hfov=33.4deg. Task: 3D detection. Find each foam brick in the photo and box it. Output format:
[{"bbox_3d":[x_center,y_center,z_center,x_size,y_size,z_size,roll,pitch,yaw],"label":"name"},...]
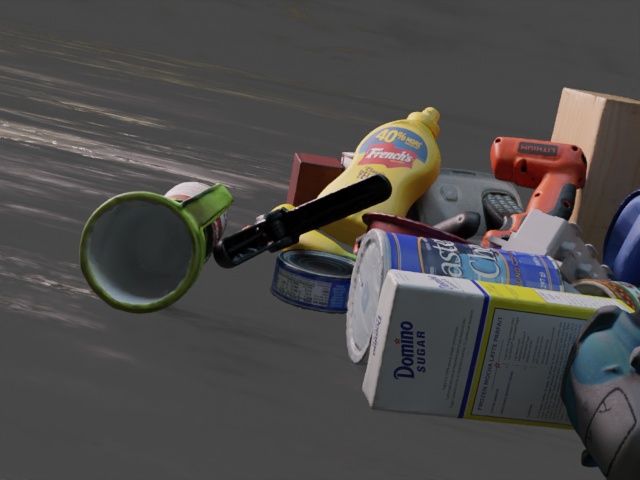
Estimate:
[{"bbox_3d":[-0.007,-0.055,1.227,0.051,0.078,0.053,8,16,-11],"label":"foam brick"}]

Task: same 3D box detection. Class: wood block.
[{"bbox_3d":[0.316,-0.063,1.230,0.090,0.206,0.091,5,14,-21],"label":"wood block"}]

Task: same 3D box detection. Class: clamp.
[{"bbox_3d":[-0.045,-0.006,0.962,0.164,0.036,0.210,-23,2,-24],"label":"clamp"},{"bbox_3d":[0.102,0.006,1.029,0.172,0.039,0.120,0,-33,26],"label":"clamp"}]

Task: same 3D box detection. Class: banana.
[{"bbox_3d":[-0.021,-0.004,1.102,0.069,0.037,0.198,23,8,-27],"label":"banana"}]

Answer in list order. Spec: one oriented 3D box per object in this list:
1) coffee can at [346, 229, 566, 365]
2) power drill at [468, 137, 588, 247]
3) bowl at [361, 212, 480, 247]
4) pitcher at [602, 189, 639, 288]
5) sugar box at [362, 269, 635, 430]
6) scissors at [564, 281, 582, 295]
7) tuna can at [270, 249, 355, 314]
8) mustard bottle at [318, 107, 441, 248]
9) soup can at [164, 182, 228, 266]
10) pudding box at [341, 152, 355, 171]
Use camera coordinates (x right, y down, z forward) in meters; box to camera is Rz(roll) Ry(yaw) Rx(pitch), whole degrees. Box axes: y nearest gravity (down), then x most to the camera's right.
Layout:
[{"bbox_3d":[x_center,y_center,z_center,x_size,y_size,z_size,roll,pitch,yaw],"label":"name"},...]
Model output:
[{"bbox_3d":[0.100,0.052,0.808,0.140,0.103,0.103,9,14,-10],"label":"coffee can"},{"bbox_3d":[0.201,-0.025,1.125,0.184,0.057,0.187,9,52,15],"label":"power drill"},{"bbox_3d":[0.101,0.033,0.924,0.162,0.055,0.162,23,-7,3],"label":"bowl"},{"bbox_3d":[0.422,0.032,1.076,0.242,0.145,0.149,12,13,-9],"label":"pitcher"},{"bbox_3d":[0.124,0.078,0.740,0.176,0.093,0.048,9,13,-8],"label":"sugar box"},{"bbox_3d":[0.224,0.115,0.797,0.016,0.096,0.202,-22,57,-18],"label":"scissors"},{"bbox_3d":[0.001,0.036,0.948,0.086,0.034,0.086,10,13,-3],"label":"tuna can"},{"bbox_3d":[0.079,-0.077,1.184,0.096,0.058,0.191,21,60,30],"label":"mustard bottle"},{"bbox_3d":[-0.123,-0.013,0.982,0.068,0.068,0.102,11,13,0],"label":"soup can"},{"bbox_3d":[0.075,-0.056,1.266,0.113,0.090,0.039,3,13,-24],"label":"pudding box"}]
